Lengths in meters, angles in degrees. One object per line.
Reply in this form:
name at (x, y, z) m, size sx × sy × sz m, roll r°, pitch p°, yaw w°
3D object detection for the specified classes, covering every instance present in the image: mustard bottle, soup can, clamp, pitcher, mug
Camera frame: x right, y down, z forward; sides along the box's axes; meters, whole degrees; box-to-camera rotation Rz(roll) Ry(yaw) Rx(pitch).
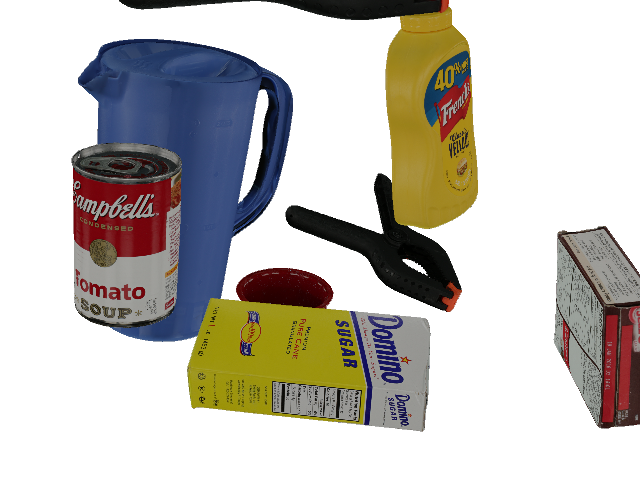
mustard bottle at (0.090, -0.113, 0.870) m, size 0.058 × 0.191 × 0.096 m, roll 12°, pitch 30°, yaw 35°
soup can at (-0.124, -0.004, 0.682) m, size 0.068 × 0.102 × 0.068 m, roll 4°, pitch 23°, yaw -2°
clamp at (0.071, 0.006, 1.206) m, size 0.164 × 0.036 × 0.210 m, roll -16°, pitch 51°, yaw -35°
pitcher at (-0.119, -0.043, 0.909) m, size 0.149 × 0.243 × 0.145 m, roll 13°, pitch 23°, yaw 10°
clamp at (-0.020, -0.140, 0.554) m, size 0.171 × 0.039 × 0.120 m, roll 12°, pitch 42°, yaw 15°
mug at (-0.028, 0.088, 1.029) m, size 0.117 × 0.081 × 0.093 m, roll 26°, pitch 33°, yaw 38°

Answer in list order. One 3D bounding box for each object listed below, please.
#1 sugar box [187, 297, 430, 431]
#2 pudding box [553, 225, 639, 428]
sugar box at (-0.006, 0.092, 0.811) m, size 0.176 × 0.048 × 0.093 m, roll 3°, pitch 33°, yaw 5°
pudding box at (0.184, 0.054, 0.694) m, size 0.039 × 0.090 × 0.113 m, roll -5°, pitch 25°, yaw -3°
